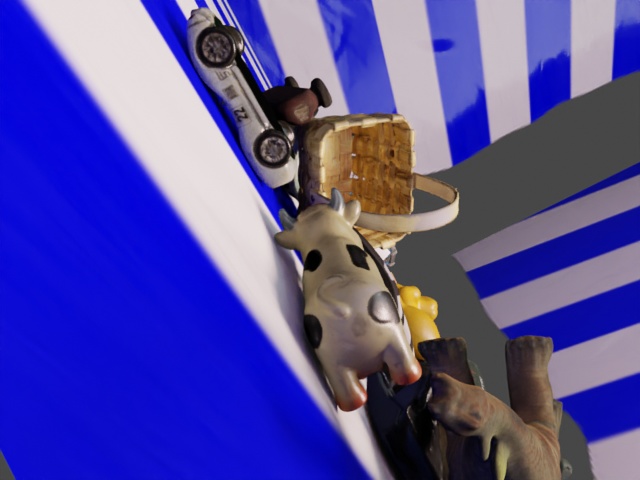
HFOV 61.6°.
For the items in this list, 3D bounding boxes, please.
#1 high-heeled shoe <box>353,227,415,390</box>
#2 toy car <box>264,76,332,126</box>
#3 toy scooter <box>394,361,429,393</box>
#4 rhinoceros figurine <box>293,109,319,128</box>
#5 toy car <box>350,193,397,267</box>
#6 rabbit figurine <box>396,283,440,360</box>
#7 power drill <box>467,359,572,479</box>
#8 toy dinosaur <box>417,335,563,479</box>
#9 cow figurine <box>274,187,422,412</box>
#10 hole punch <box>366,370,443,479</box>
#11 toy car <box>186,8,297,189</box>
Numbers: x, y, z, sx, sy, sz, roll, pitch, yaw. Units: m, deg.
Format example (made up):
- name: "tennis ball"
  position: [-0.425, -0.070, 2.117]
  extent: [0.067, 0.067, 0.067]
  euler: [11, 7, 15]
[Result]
- name: "high-heeled shoe"
  position: [0.061, 0.074, 0.657]
  extent: [0.145, 0.086, 0.248]
  euler: [-40, 115, -77]
- name: "toy car"
  position: [-0.050, -0.178, 0.714]
  extent: [0.053, 0.089, 0.202]
  euler: [63, -8, -22]
- name: "toy scooter"
  position: [0.142, 0.233, 0.690]
  extent: [0.184, 0.075, 0.135]
  euler: [168, -72, -79]
- name: "rhinoceros figurine"
  position: [-0.027, -0.179, 0.908]
  extent: [0.190, 0.073, 0.112]
  euler: [13, -4, -37]
- name: "toy car"
  position: [0.067, -0.004, 1.014]
  extent: [0.162, 0.103, 0.109]
  euler: [51, -17, 22]
- name: "rabbit figurine"
  position: [0.121, 0.115, 0.815]
  extent: [0.162, 0.122, 0.173]
  euler: [49, -1, -18]
- name: "power drill"
  position: [0.260, 0.284, 0.780]
  extent: [0.207, 0.086, 0.232]
  euler: [33, 17, -9]
- name: "toy dinosaur"
  position: [0.139, 0.213, 0.415]
  extent: [0.470, 0.105, 0.198]
  euler: [55, 36, -49]
- name: "cow figurine"
  position: [0.015, 0.035, 0.464]
  extent: [0.195, 0.085, 0.127]
  euler: [-102, 170, -69]
- name: "hole punch"
  position: [0.095, 0.188, 0.540]
  extent: [0.142, 0.092, 0.116]
  euler: [64, 35, -23]
- name: "toy car"
  position: [-0.082, -0.151, 0.579]
  extent: [0.201, 0.056, 0.073]
  euler: [60, 12, -21]
